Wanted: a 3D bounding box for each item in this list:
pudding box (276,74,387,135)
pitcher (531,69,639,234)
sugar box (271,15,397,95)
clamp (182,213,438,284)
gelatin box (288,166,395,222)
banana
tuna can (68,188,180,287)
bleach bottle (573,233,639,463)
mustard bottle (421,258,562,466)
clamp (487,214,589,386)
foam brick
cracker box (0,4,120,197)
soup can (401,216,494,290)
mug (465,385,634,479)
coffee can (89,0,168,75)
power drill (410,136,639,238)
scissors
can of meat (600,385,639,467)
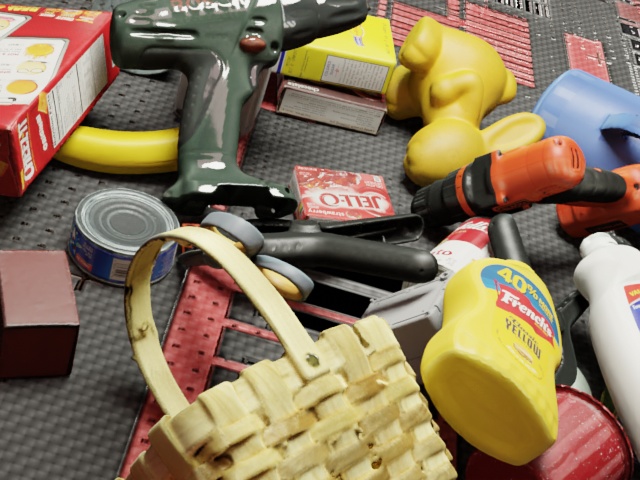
[{"bbox_3d":[0.010,-0.159,1.113,0.113,0.039,0.090,10,39,-11],"label":"pudding box"},{"bbox_3d":[0.328,-0.078,1.072,0.243,0.149,0.144,35,42,24],"label":"pitcher"},{"bbox_3d":[-0.015,-0.204,1.087,0.176,0.048,0.093,11,39,-12],"label":"sugar box"},{"bbox_3d":[-0.006,0.001,0.873,0.210,0.036,0.164,3,12,8],"label":"clamp"},{"bbox_3d":[0.021,-0.031,0.964,0.089,0.030,0.073,6,39,-17],"label":"gelatin box"},{"bbox_3d":[-0.156,-0.087,0.943,0.197,0.037,0.070,-11,49,-22],"label":"banana"},{"bbox_3d":[-0.155,-0.003,0.848,0.086,0.034,0.086,13,37,-10],"label":"tuna can"},{"bbox_3d":[0.248,0.080,0.810,0.102,0.068,0.251,4,37,-15],"label":"bleach bottle"},{"bbox_3d":[0.126,0.065,0.738,0.096,0.058,0.191,42,28,-7],"label":"mustard bottle"},{"bbox_3d":[0.181,0.069,0.853,0.120,0.039,0.171,28,47,-24],"label":"clamp"},{"bbox_3d":[-0.201,0.050,0.744,0.051,0.053,0.078,0,40,-23],"label":"foam brick"},{"bbox_3d":[-0.281,-0.124,0.888,0.164,0.072,0.213,7,37,10],"label":"cracker box"},{"bbox_3d":[0.121,0.030,0.900,0.068,0.069,0.102,33,39,18],"label":"soup can"},{"bbox_3d":[0.160,0.170,0.737,0.081,0.093,0.117,-28,93,-39],"label":"mug"},{"bbox_3d":[-0.171,-0.247,1.090,0.102,0.103,0.140,14,37,-7],"label":"coffee can"},{"bbox_3d":[0.201,-0.039,0.981,0.187,0.185,0.057,5,76,-40],"label":"power drill"},{"bbox_3d":[-0.058,0.022,0.772,0.096,0.202,0.016,35,74,-2],"label":"scissors"},{"bbox_3d":[0.267,0.138,0.841,0.084,0.057,0.102,23,37,8],"label":"can of meat"}]
